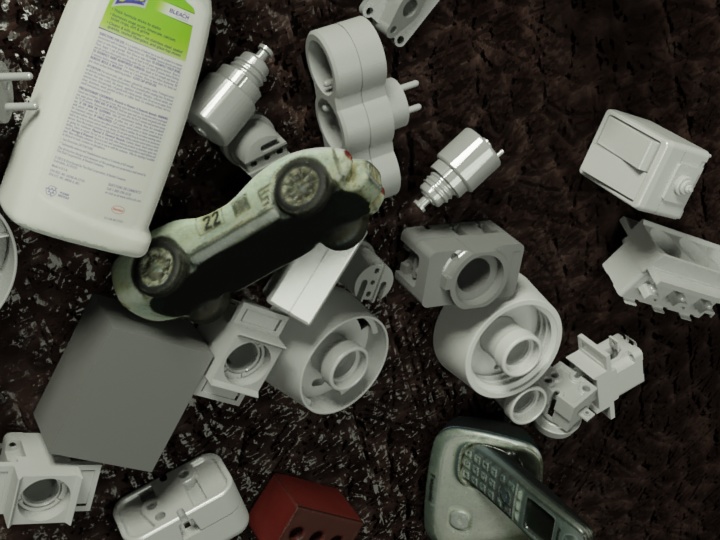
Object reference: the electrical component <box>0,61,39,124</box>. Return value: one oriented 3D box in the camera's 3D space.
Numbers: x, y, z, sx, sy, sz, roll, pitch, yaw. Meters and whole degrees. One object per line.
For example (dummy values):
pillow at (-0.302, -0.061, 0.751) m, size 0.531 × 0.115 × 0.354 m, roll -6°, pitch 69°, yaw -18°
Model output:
electrical component at (-0.231, -0.104, 0.636) m, size 0.079 × 0.044 × 0.077 m, roll -1°, pitch 121°, yaw 1°

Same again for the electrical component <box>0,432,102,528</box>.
electrical component at (-0.235, 0.150, 0.779) m, size 0.081 × 0.064 × 0.042 m, roll 6°, pitch 113°, yaw -32°

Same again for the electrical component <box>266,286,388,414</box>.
electrical component at (-0.029, 0.064, 0.863) m, size 0.099 × 0.064 × 0.099 m, roll -25°, pitch 132°, yaw -31°

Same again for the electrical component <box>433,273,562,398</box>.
electrical component at (0.125, 0.060, 0.935) m, size 0.108 × 0.060 × 0.108 m, roll -14°, pitch 123°, yaw -23°

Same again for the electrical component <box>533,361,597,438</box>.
electrical component at (0.189, 0.125, 1.012) m, size 0.048 × 0.066 × 0.055 m, roll -31°, pitch 145°, yaw -34°

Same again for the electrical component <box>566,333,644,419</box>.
electrical component at (0.237, 0.097, 1.032) m, size 0.064 × 0.042 × 0.081 m, roll -25°, pitch 127°, yaw -17°

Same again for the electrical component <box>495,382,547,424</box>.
electrical component at (0.142, 0.112, 0.983) m, size 0.040 × 0.046 × 0.040 m, roll -14°, pitch 122°, yaw -23°

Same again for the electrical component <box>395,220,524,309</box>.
electrical component at (0.083, -0.004, 0.876) m, size 0.089 × 0.055 × 0.050 m, roll -6°, pitch 120°, yaw -27°

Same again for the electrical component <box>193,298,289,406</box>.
electrical component at (-0.094, 0.056, 0.805) m, size 0.042 × 0.064 × 0.081 m, roll 22°, pitch 104°, yaw -36°

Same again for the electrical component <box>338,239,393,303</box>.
electrical component at (0.000, 0.000, 0.837) m, size 0.040 × 0.046 × 0.040 m, roll -15°, pitch 125°, yaw -24°

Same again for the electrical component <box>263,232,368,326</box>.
electrical component at (-0.050, -0.015, 0.798) m, size 0.076 × 0.047 × 0.083 m, roll 31°, pitch 92°, yaw -11°

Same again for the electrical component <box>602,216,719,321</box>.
electrical component at (0.288, 0.003, 0.991) m, size 0.121 × 0.078 × 0.063 m, roll 14°, pitch 131°, yaw -35°

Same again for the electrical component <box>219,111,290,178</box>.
electrical component at (-0.072, -0.085, 0.747) m, size 0.040 × 0.046 × 0.040 m, roll -14°, pitch 123°, yaw -23°

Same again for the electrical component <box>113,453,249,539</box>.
electrical component at (-0.142, 0.201, 0.868) m, size 0.095 × 0.053 × 0.059 m, roll -27°, pitch 127°, yaw -14°

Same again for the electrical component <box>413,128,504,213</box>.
electrical component at (0.074, -0.076, 0.840) m, size 0.078 × 0.040 × 0.040 m, roll -43°, pitch 129°, yaw -1°

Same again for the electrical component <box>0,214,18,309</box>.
electrical component at (-0.266, -0.008, 0.669) m, size 0.099 × 0.064 × 0.099 m, roll -14°, pitch 123°, yaw -23°

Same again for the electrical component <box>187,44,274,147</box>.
electrical component at (-0.086, -0.119, 0.724) m, size 0.078 × 0.040 × 0.040 m, roll -53°, pitch 130°, yaw -12°

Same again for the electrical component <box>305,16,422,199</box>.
electrical component at (0.011, -0.115, 0.773) m, size 0.074 × 0.052 × 0.138 m, roll -21°, pitch 125°, yaw -18°

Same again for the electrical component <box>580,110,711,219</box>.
electrical component at (0.236, -0.086, 0.890) m, size 0.061 × 0.096 × 0.061 m, roll 10°, pitch 112°, yaw -33°
